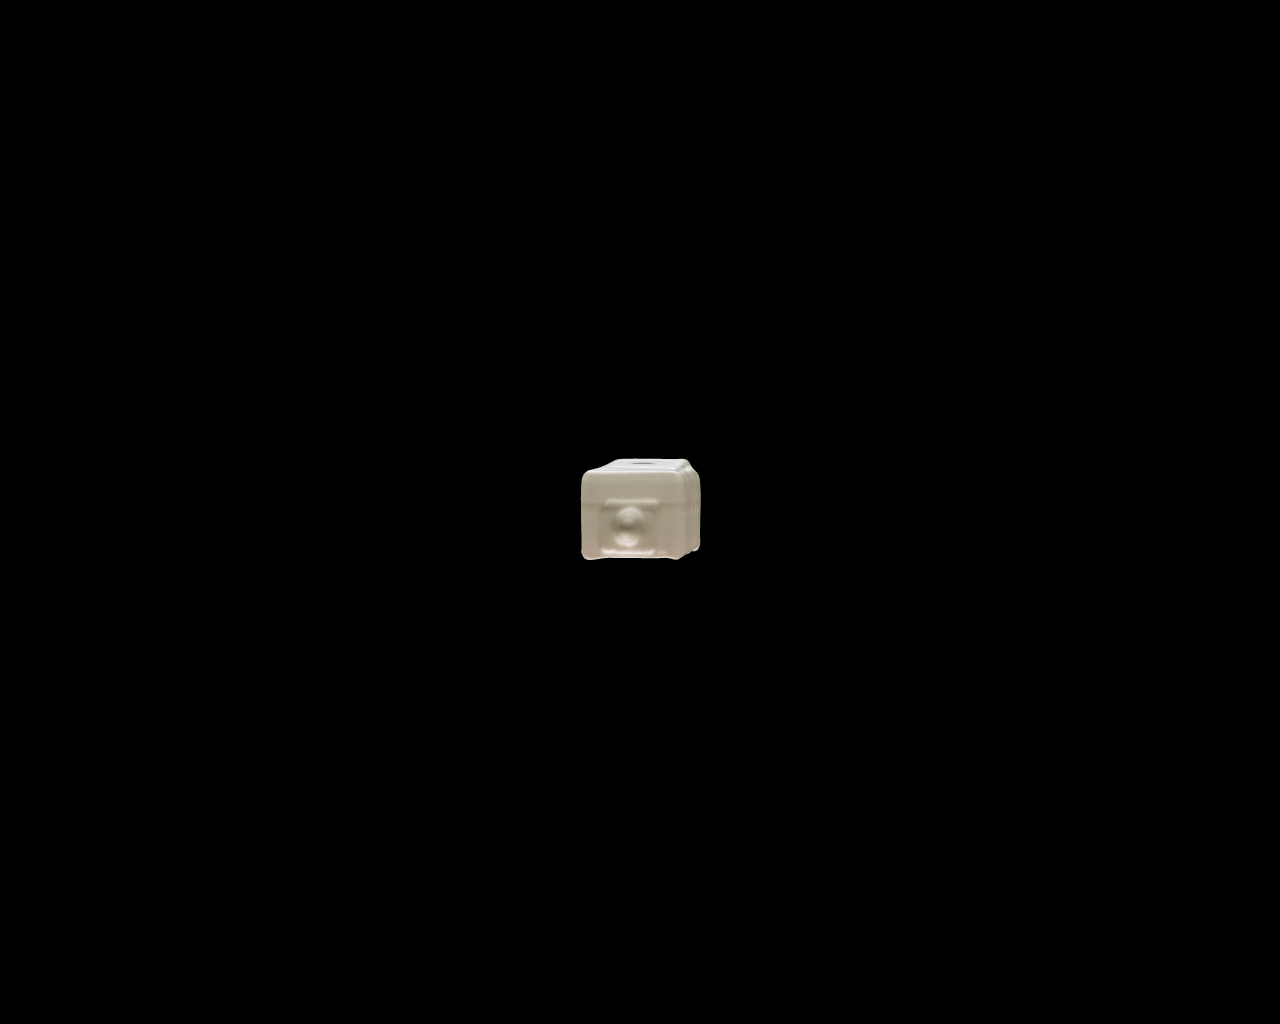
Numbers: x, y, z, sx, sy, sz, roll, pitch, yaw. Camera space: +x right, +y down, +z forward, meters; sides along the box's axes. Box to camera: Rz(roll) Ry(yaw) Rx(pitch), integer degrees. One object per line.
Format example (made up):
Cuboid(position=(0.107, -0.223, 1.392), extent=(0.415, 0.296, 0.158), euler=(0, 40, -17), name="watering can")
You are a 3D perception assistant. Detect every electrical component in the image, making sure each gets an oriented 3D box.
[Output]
Cuboid(position=(0.001, -0.003, 0.650), extent=(0.062, 0.061, 0.096), euler=(0, 3, 11), name="electrical component")
